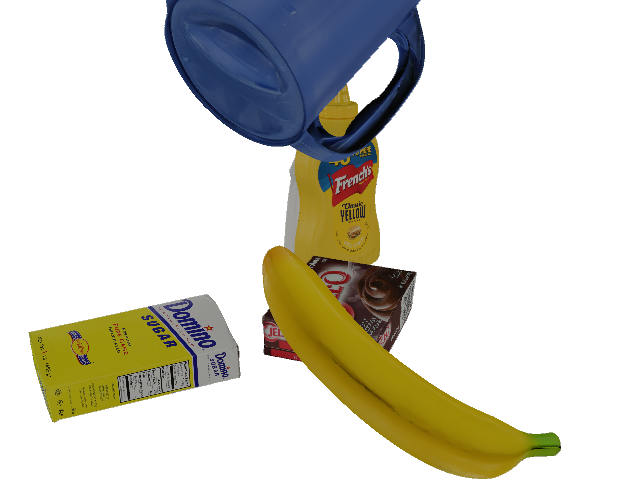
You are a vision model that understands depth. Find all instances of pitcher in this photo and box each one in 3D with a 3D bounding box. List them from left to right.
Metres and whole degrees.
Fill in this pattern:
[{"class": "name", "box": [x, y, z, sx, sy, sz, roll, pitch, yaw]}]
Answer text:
[{"class": "pitcher", "box": [0.013, -0.185, 0.817, 0.145, 0.149, 0.242, 26, 58, 31]}]

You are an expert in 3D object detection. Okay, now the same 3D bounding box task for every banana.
[{"class": "banana", "box": [0.031, 0.070, 0.571, 0.198, 0.037, 0.069, 36, 21, 18]}]

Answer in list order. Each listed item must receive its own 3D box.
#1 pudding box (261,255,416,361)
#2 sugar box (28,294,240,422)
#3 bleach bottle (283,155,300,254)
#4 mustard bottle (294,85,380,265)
[{"class": "pudding box", "box": [0.016, 0.056, 0.825, 0.090, 0.039, 0.113, 10, 25, 18]}, {"class": "sugar box", "box": [-0.171, 0.105, 0.982, 0.176, 0.048, 0.093, -14, 35, -17]}, {"class": "bleach bottle", "box": [0.006, -0.022, 1.311, 0.102, 0.251, 0.068, -8, 21, -31]}, {"class": "mustard bottle", "box": [0.018, -0.065, 1.089, 0.096, 0.192, 0.058, -12, 19, -36]}]
